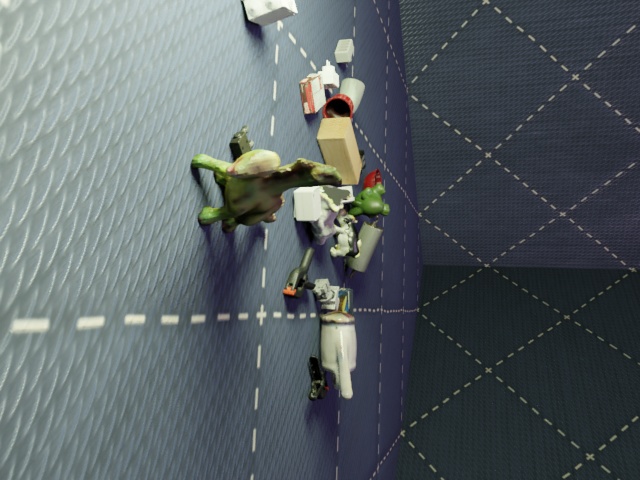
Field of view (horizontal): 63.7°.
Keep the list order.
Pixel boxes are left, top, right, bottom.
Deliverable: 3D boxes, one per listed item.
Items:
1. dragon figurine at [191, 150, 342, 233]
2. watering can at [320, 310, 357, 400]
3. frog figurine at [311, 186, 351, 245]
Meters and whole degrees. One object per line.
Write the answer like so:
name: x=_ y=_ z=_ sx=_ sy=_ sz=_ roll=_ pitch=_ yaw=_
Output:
dragon figurine: x=-0.076 y=-0.085 z=0.932 sx=0.408 sy=0.242 sz=0.123 roll=17 pitch=69 yaw=-70
watering can: x=0.058 y=0.318 z=1.468 sx=0.346 sy=0.104 sz=0.225 roll=143 pitch=-53 yaw=-83
frog figurine: x=0.004 y=-0.073 z=1.449 sx=0.141 sy=0.122 sz=0.156 roll=-83 pitch=-160 yaw=-51
